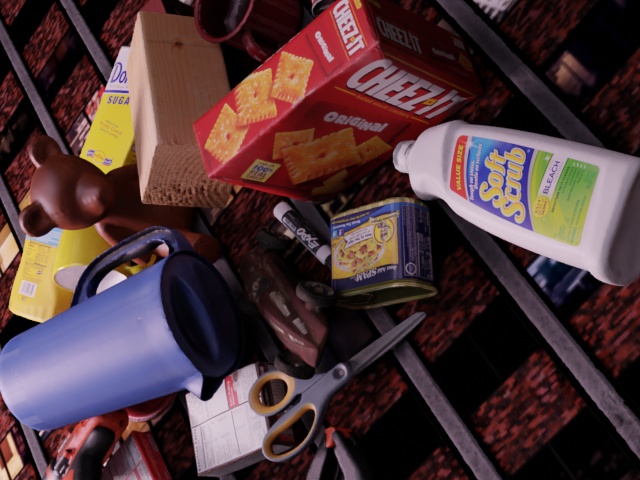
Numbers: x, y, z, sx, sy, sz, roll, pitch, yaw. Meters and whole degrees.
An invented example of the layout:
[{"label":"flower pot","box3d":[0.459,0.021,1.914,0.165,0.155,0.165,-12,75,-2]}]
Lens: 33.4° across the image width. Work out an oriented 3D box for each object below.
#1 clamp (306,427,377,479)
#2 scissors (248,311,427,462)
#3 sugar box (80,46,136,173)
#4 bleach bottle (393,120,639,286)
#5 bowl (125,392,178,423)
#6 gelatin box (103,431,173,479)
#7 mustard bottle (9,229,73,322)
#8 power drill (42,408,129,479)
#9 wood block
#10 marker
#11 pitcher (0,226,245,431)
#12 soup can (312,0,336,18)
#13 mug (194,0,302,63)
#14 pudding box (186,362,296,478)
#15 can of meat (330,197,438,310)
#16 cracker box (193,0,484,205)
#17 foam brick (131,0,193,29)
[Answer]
[{"label":"clamp","box3d":[0.013,0.261,0.974,0.120,0.039,0.171,-25,58,31]},{"label":"scissors","box3d":[0.005,0.119,1.003,0.202,0.016,0.096,-51,56,5]},{"label":"sugar box","box3d":[-0.230,-0.139,1.280,0.093,0.048,0.176,26,99,42]},{"label":"bleach bottle","box3d":[0.158,-0.042,0.899,0.251,0.067,0.102,19,93,45]},{"label":"bowl","box3d":[-0.219,0.123,1.204,0.162,0.055,0.162,-12,72,40]},{"label":"gelatin box","box3d":[-0.205,0.265,1.175,0.089,0.030,0.073,-51,51,22]},{"label":"mustard bottle","box3d":[-0.328,0.005,1.326,0.096,0.058,0.191,12,89,42]},{"label":"power drill","box3d":[-0.267,0.279,1.123,0.185,0.057,0.187,-57,18,17]},{"label":"wood block","box3d":[-0.147,-0.140,1.130,0.090,0.090,0.206,113,152,-45]},{"label":"marker","box3d":[-0.007,0.001,1.065,0.121,0.020,0.020,45,110,39]},{"label":"pitcher","box3d":[-0.210,0.101,1.091,0.243,0.145,0.149,-23,25,25]},{"label":"soup can","box3d":[0.025,-0.275,1.066,0.069,0.068,0.102,-13,71,39]},{"label":"mug","box3d":[-0.070,-0.233,1.132,0.093,0.081,0.117,-40,56,28]},{"label":"pudding box","box3d":[-0.082,0.182,1.078,0.114,0.039,0.090,-29,63,35]},{"label":"can of meat","box3d":[0.056,0.014,0.981,0.102,0.057,0.084,-15,69,39]},{"label":"cracker box","box3d":[0.017,-0.120,0.973,0.214,0.163,0.072,-34,61,32]},{"label":"foam brick","box3d":[-0.167,-0.238,1.224,0.051,0.078,0.053,-39,57,26]}]
